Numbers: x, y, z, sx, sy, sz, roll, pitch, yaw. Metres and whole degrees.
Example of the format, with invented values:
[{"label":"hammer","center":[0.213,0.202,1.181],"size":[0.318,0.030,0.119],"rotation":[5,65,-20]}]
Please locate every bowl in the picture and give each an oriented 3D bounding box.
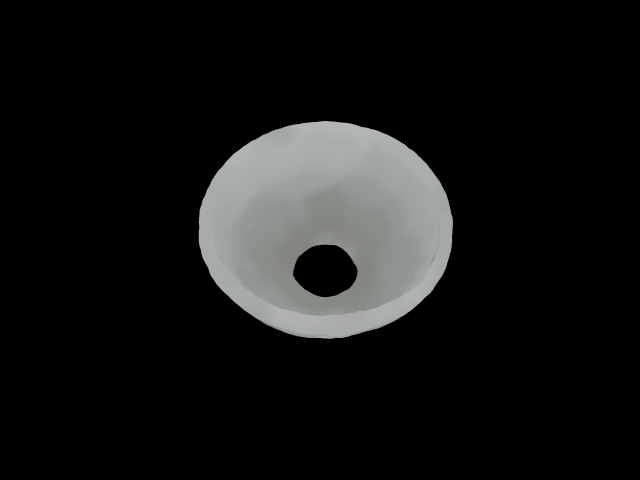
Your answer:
[{"label":"bowl","center":[0.004,0.001,0.400],"size":[0.167,0.075,0.167],"rotation":[0,57,0]}]
